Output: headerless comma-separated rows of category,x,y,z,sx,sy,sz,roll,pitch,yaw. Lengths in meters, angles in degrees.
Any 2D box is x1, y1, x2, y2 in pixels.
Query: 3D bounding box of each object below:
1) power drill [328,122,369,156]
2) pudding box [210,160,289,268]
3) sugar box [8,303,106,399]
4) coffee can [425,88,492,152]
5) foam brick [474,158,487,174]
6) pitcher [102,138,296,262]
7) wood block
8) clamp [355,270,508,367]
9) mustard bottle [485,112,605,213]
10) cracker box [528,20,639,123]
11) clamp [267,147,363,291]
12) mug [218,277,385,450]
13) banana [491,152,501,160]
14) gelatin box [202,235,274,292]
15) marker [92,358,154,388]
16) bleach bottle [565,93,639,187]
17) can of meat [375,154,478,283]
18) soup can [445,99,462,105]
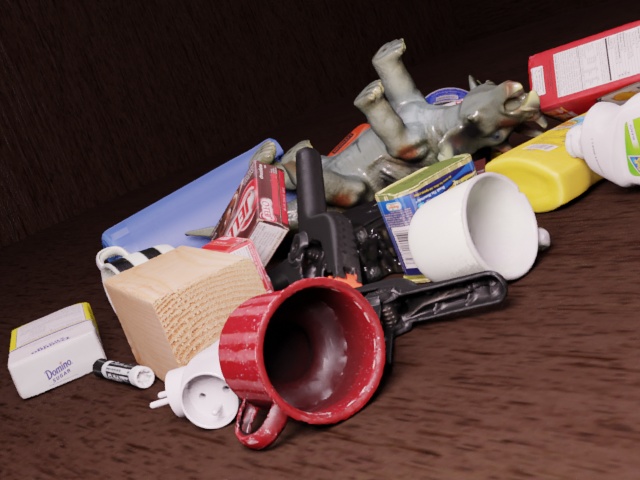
power drill,0.055,-0.110,1.510,0.184,0.057,0.188,-42,10,-6
pudding box,-0.070,-0.007,1.042,0.090,0.039,0.114,-96,29,-48
sugar box,-0.281,0.115,1.139,0.093,0.048,0.176,-23,14,-10
coffee can,0.166,-0.135,1.354,0.103,0.103,0.140,-19,11,11
foam brick,0.140,-0.043,1.081,0.078,0.051,0.053,-18,11,14
pitcher,-0.132,-0.008,1.285,0.242,0.149,0.145,-28,27,-15
wood block,-0.113,0.066,0.927,0.090,0.091,0.206,-25,11,-19
clamp,0.046,0.058,0.797,0.120,0.039,0.172,-22,5,-32
mustard bottle,0.258,-0.088,1.049,0.191,0.058,0.096,-28,23,-33
cracker box,0.351,-0.176,1.115,0.214,0.072,0.163,-14,-15,38
clamp,-0.006,0.001,0.978,0.036,0.164,0.210,14,5,-23
mug,-0.021,0.084,0.704,0.082,0.093,0.117,-13,49,62
banana,0.132,-0.063,1.253,0.198,0.037,0.069,-18,-7,11
gelatin box,-0.068,0.041,0.967,0.030,0.089,0.073,-26,11,-19
marker,-0.183,0.122,0.981,0.020,0.020,0.121,-27,12,-28
bleach bottle,0.295,-0.092,0.866,0.068,0.102,0.251,-23,14,-27
can of meat,0.105,-0.020,0.946,0.101,0.084,0.058,-29,13,-33
soup can,0.147,-0.124,1.250,0.102,0.068,0.068,-17,11,11
